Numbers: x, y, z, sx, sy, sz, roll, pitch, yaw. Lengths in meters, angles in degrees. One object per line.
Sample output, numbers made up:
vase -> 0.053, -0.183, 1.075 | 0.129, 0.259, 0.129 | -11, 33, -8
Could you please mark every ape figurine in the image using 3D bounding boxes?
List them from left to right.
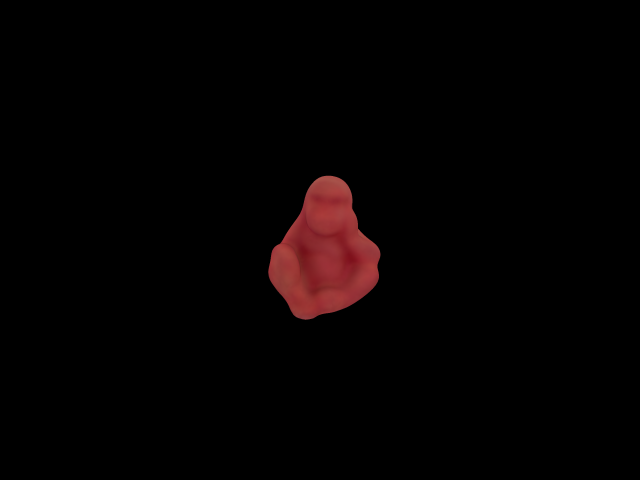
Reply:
ape figurine -> 0.004, 0.001, 0.400 | 0.078, 0.092, 0.076 | 0, 9, 0
